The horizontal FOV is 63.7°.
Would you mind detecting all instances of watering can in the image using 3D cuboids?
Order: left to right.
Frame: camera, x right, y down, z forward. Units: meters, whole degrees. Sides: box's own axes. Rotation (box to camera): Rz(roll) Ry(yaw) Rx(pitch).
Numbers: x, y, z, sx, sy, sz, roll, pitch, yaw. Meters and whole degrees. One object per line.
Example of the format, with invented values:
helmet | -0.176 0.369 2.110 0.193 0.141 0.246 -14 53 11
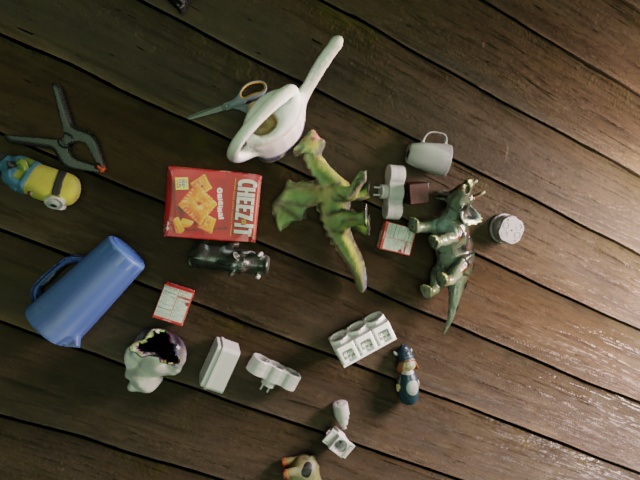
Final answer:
watering can | -0.070 -0.291 1.150 0.104 0.223 0.348 45 86 4

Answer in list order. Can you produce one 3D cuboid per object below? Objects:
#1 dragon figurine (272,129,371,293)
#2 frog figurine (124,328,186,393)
dragon figurine | 0.004 -0.064 1.266 0.243 0.123 0.406 2 102 6
frog figurine | -0.393 0.290 1.219 0.137 0.126 0.156 9 132 -21
